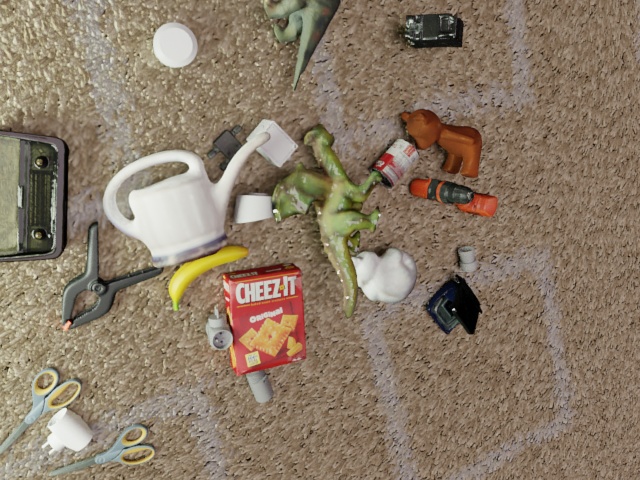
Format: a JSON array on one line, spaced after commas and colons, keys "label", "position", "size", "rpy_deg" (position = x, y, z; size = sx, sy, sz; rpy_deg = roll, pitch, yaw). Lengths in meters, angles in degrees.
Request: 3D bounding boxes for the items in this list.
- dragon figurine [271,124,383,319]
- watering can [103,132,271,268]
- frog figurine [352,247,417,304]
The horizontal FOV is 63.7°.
[{"label": "dragon figurine", "position": [0.003, -0.055, 1.092], "size": [0.242, 0.121, 0.415], "rpy_deg": [15, 74, -26]}, {"label": "watering can", "position": [-0.239, -0.074, 1.006], "size": [0.348, 0.105, 0.222], "rpy_deg": [-17, 105, -2]}, {"label": "frog figurine", "position": [0.144, 0.075, 1.202], "size": [0.158, 0.125, 0.136], "rpy_deg": [27, 109, -36]}]
